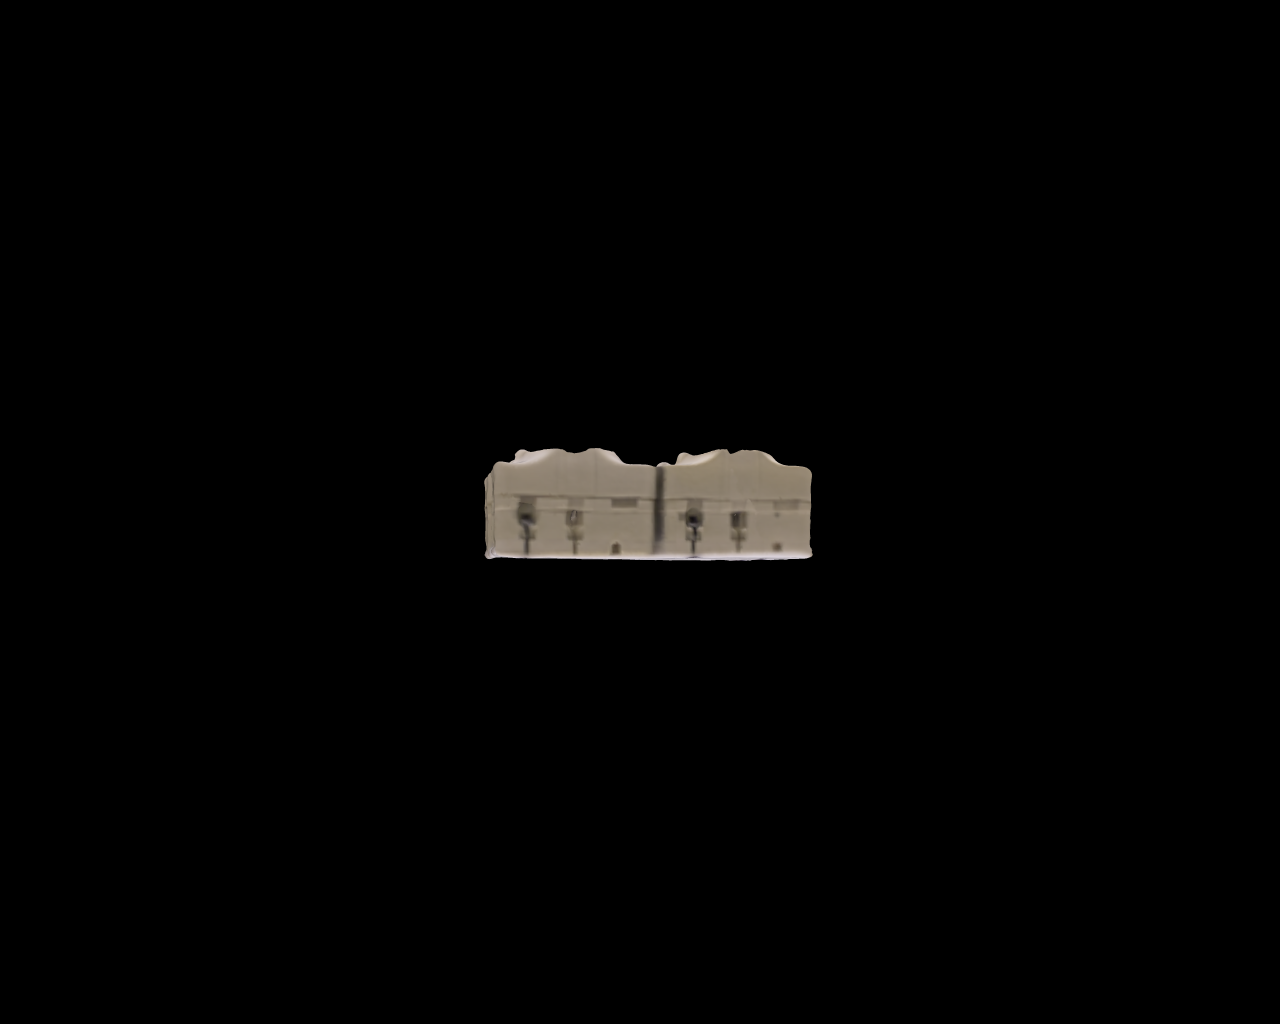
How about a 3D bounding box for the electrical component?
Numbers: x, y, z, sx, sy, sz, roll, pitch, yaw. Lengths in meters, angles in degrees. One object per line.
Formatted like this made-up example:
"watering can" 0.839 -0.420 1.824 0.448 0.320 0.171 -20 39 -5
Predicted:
"electrical component" 0.001 -0.003 0.650 0.186 0.060 0.105 1 -3 -11
